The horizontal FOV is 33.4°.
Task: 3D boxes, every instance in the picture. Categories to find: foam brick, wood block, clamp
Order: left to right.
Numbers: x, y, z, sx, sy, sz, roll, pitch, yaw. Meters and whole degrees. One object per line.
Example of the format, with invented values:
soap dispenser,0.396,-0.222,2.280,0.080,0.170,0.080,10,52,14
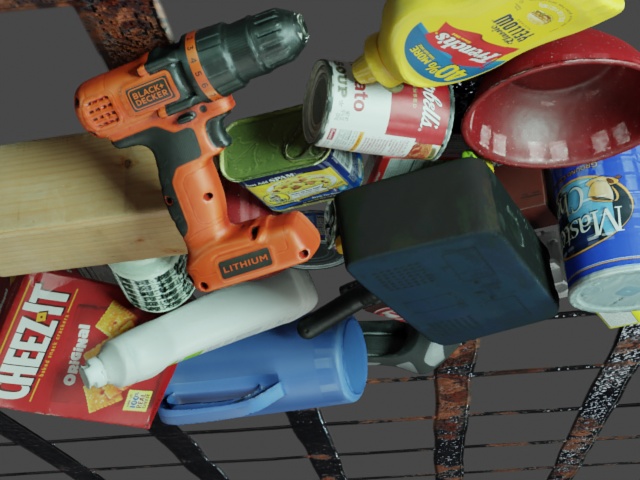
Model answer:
wood block,-0.200,-0.035,0.926,0.206,0.091,0.090,-7,156,11
clamp,0.060,0.050,1.181,0.172,0.039,0.120,-29,-170,26
foam brick,0.179,-0.038,0.999,0.078,0.053,0.051,-13,155,24

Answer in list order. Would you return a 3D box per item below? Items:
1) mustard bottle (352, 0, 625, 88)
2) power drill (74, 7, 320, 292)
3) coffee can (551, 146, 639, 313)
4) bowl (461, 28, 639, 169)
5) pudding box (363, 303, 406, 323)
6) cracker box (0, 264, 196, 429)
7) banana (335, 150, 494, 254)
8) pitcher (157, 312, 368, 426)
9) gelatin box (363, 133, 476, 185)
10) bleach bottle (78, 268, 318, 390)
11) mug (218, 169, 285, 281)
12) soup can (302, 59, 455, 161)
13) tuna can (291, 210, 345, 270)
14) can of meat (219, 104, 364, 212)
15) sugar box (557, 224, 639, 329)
mustard bottle,0.100,-0.151,0.729,0.192,0.058,0.096,-21,151,36
power drill,-0.068,-0.065,0.798,0.185,0.057,0.187,-18,109,18
coffee can,0.262,-0.018,0.943,0.103,0.140,0.103,-2,156,-1
bowl,0.187,-0.115,0.821,0.162,0.055,0.162,-2,156,-1
pudding box,0.118,0.062,1.238,0.089,0.039,0.114,17,150,-37
cracker box,-0.256,0.110,1.160,0.213,0.164,0.072,17,-166,-37
banana,0.092,-0.032,0.946,0.069,0.037,0.198,15,147,-30
pitcher,-0.074,0.155,1.275,0.243,0.149,0.145,-7,157,19
gelatin box,0.089,-0.068,0.952,0.089,0.030,0.073,0,155,-10
bleach bottle,-0.131,0.093,1.122,0.250,0.068,0.103,-22,171,-25
mug,-0.084,-0.012,0.998,0.093,0.081,0.117,18,149,-39
soup can,0.044,-0.101,0.827,0.102,0.068,0.069,6,155,-17
tuna can,-0.007,0.001,1.094,0.086,0.034,0.086,-2,158,-1
can of meat,-0.021,-0.068,0.909,0.102,0.057,0.083,-11,157,20
sugar box,0.288,0.021,1.093,0.048,0.093,0.176,-13,154,22
